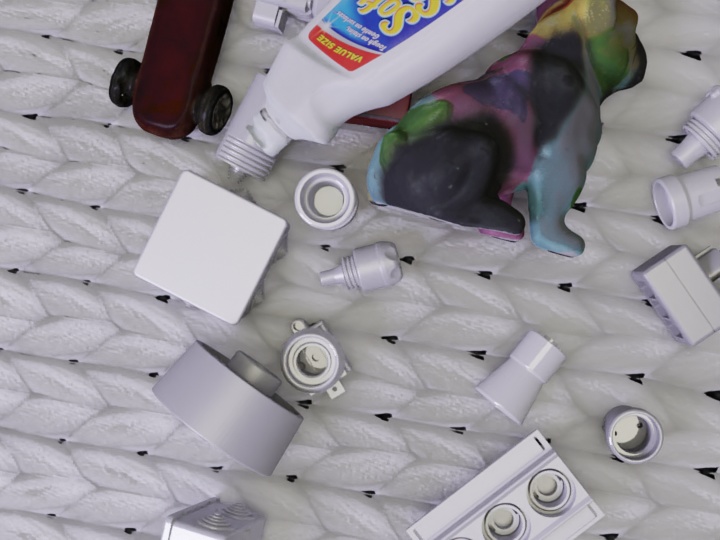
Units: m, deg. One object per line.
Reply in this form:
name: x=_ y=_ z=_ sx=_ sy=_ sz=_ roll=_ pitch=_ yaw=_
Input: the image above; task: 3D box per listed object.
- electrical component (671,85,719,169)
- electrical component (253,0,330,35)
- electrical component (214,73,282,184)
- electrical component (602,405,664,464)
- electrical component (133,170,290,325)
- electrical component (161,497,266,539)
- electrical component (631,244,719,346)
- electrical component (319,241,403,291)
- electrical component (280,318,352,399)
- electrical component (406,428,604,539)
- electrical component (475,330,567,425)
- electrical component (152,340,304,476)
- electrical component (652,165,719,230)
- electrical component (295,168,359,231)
electrical component: x=0.261 y=-0.102 z=0.799 sx=0.062 sy=0.048 sz=0.048 roll=-43 pitch=88 yaw=9
electrical component: x=-0.042 y=-0.215 z=0.807 sx=0.057 sy=0.058 sz=0.078 roll=16 pitch=91 yaw=6
electrical component: x=-0.078 y=-0.103 z=0.816 sx=0.043 sy=0.043 sz=0.081 roll=28 pitch=92 yaw=3
electrical component: x=0.201 y=0.121 z=0.801 sx=0.040 sy=0.046 sz=0.040 roll=0 pitch=90 yaw=3
electrical component: x=-0.109 y=-0.017 z=0.816 sx=0.100 sy=0.048 sz=0.099 roll=27 pitch=92 yaw=3
electrical component: x=-0.112 y=0.222 z=0.794 sx=0.048 sy=0.100 sz=0.099 roll=13 pitch=91 yaw=16
electrical component: x=0.255 y=0.008 z=0.798 sx=0.077 sy=0.047 sz=0.065 roll=-34 pitch=89 yaw=3
electrical component: x=0.000 y=0.000 z=0.818 sx=0.061 sy=0.035 sz=0.035 roll=-14 pitch=90 yaw=5
electrical component: x=-0.034 y=0.067 z=0.809 sx=0.048 sy=0.055 sz=0.066 roll=-32 pitch=89 yaw=3
electrical component: x=0.106 y=0.184 z=0.799 sx=0.121 sy=0.063 sz=0.078 roll=-38 pitch=88 yaw=3
electrical component: x=0.124 y=0.078 z=0.809 sx=0.044 sy=0.044 sz=0.065 roll=39 pitch=87 yaw=2
electrical component: x=-0.091 y=0.094 z=0.789 sx=0.108 sy=0.108 sz=0.060 roll=36 pitch=86 yaw=2
electrical component: x=0.248 y=-0.055 z=0.802 sx=0.046 sy=0.040 sz=0.040 roll=-17 pitch=89 yaw=-2
electrical component: x=-0.024 y=-0.052 z=0.808 sx=0.045 sy=0.055 sz=0.045 roll=0 pitch=90 yaw=3
